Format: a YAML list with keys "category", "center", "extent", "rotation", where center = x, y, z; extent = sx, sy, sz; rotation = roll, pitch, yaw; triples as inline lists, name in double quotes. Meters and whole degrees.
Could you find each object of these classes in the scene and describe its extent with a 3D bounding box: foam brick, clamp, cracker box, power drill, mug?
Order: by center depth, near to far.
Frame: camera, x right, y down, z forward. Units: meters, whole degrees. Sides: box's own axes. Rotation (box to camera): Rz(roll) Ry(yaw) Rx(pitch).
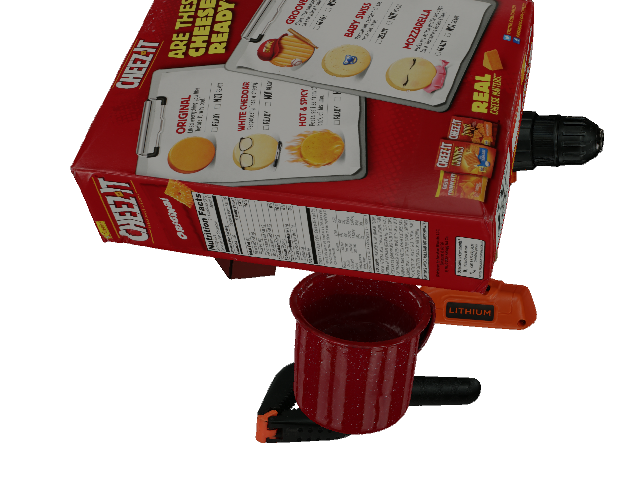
- category: "cracker box"
  center: [-0.001, -0.064, 0.579]
  extent: [0.214, 0.164, 0.072]
  rotation: [7, -38, 13]
- category: "mug"
  center: [0.033, 0.072, 0.727]
  extent: [0.117, 0.081, 0.093]
  rotation: [-23, 40, -36]
- category: "power drill"
  center: [0.149, -0.020, 0.923]
  extent: [0.185, 0.188, 0.057]
  rotation: [3, 13, 22]
- category: "clamp"
  center: [0.033, 0.134, 0.969]
  extent: [0.165, 0.036, 0.209]
  rotation: [28, 38, 32]
- category: "foam brick"
  center: [-0.081, -0.003, 1.087]
  extent: [0.052, 0.051, 0.078]
  rotation: [-5, 30, -24]
